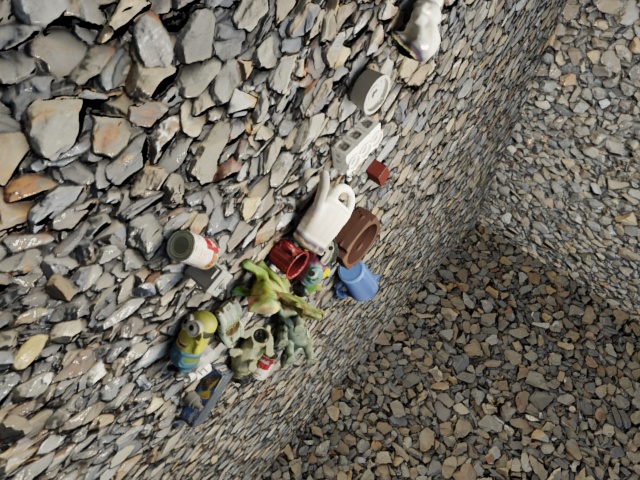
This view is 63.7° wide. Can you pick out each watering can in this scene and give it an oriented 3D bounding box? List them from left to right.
[{"bbox_3d":[0.004,-0.073,1.453,0.224,0.105,0.344,-54,159,1],"label":"watering can"}]

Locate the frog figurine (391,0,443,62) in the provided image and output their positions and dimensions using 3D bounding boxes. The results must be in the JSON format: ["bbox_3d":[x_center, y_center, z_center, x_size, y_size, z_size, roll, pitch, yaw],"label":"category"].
[{"bbox_3d":[0.270,-0.543,1.315,0.158,0.125,0.136,-46,140,9],"label":"frog figurine"}]

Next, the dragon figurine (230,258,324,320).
[{"bbox_3d":[-0.097,0.159,1.409,0.121,0.245,0.409,-62,155,7],"label":"dragon figurine"}]
